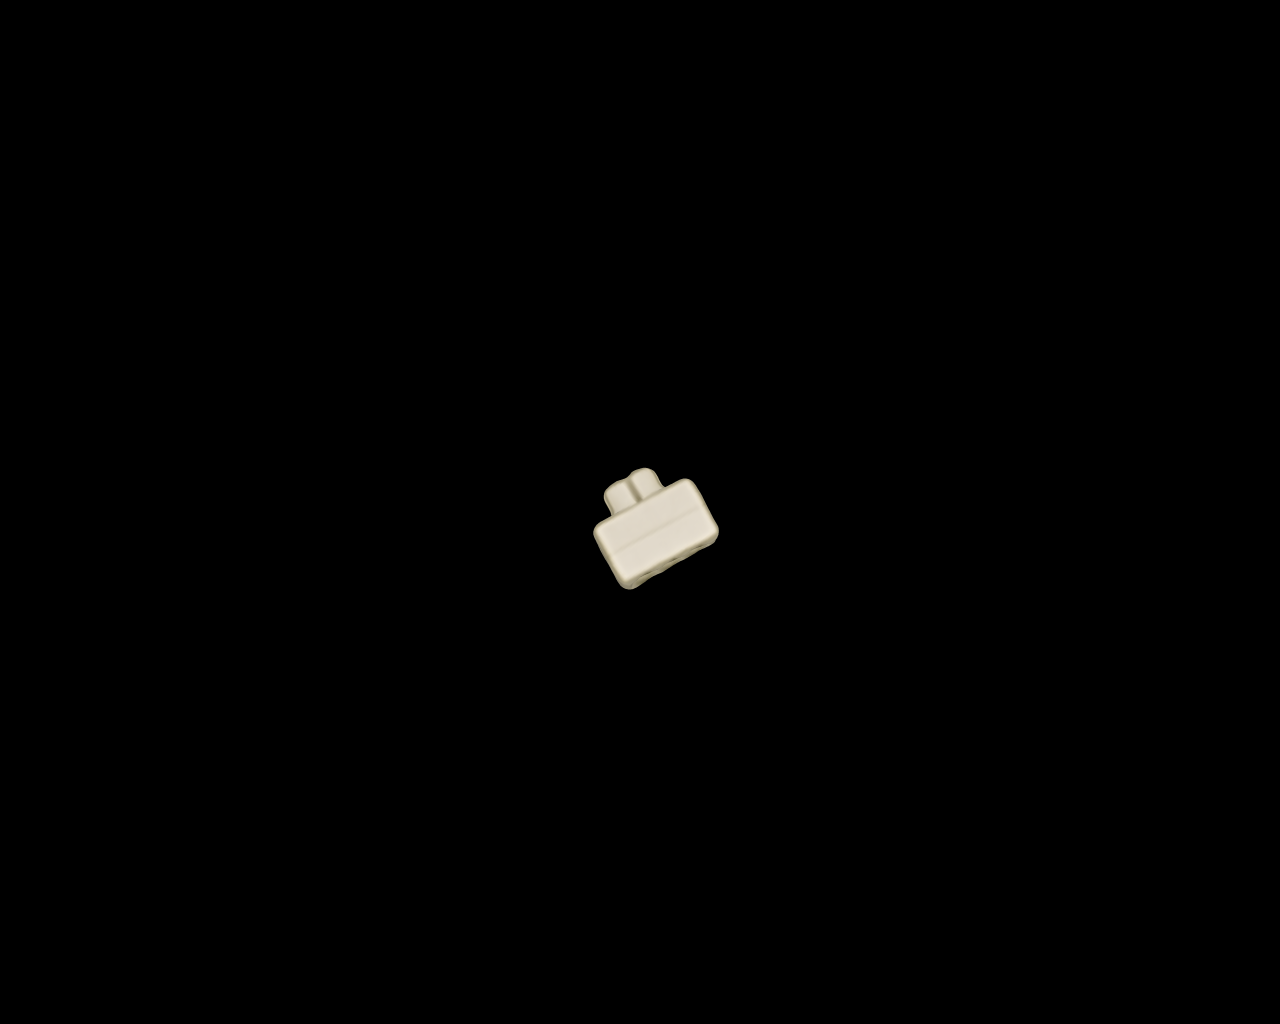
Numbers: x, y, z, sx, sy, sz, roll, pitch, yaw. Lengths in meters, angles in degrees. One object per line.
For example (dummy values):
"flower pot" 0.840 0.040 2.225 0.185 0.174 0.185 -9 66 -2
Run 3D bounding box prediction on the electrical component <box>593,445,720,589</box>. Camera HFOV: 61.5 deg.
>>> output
"electrical component" 0.001 -0.003 0.650 0.066 0.076 0.047 -28 -7 -4
